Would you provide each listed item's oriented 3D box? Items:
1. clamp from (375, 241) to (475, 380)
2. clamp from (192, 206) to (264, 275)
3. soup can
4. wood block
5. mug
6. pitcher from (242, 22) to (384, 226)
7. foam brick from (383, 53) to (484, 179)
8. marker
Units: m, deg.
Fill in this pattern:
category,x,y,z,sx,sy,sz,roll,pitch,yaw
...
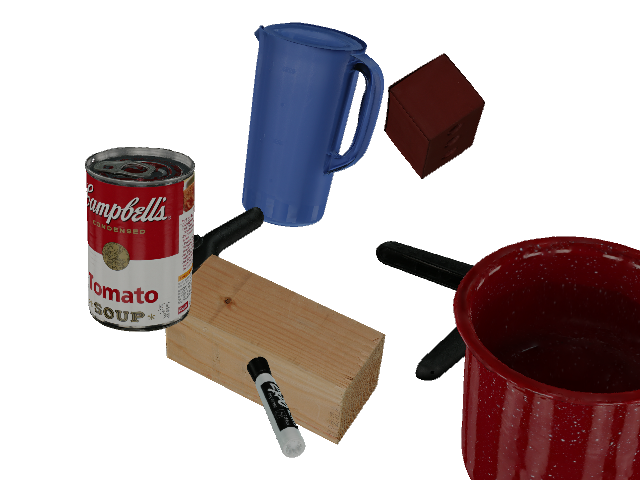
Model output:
category,x,y,z,sx,sy,sz,roll,pitch,yaw
clamp,0.164,0.060,1.000,0.210,0.164,0.036,-2,-44,-4
clamp,-0.137,0.009,1.239,0.120,0.039,0.171,-6,38,19
soup can,-0.116,-0.002,0.682,0.068,0.102,0.068,4,23,-2
wood block,-0.048,0.108,1.091,0.206,0.090,0.090,24,48,18
mug,0.108,0.059,0.409,0.117,0.081,0.093,7,38,13
pitcher,-0.020,-0.141,1.331,0.144,0.243,0.149,4,23,-15
foam brick,0.084,-0.093,0.803,0.053,0.051,0.078,-33,-16,-9
marker,-0.038,0.132,0.871,0.020,0.020,0.121,0,27,-19
